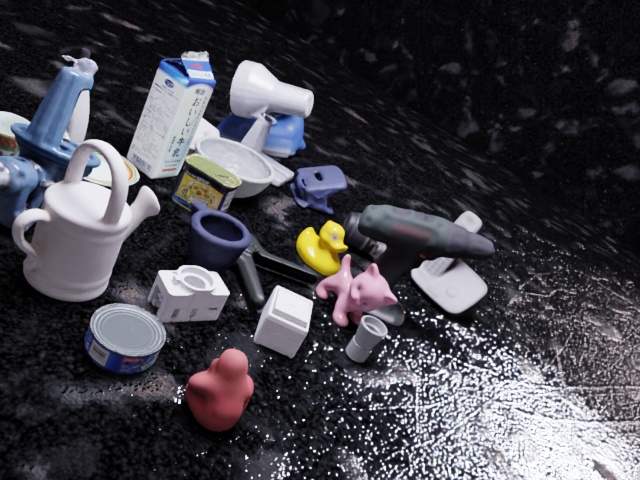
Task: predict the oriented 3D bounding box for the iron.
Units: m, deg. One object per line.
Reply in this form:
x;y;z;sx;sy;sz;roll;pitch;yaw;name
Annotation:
-0.135;-0.294;1.395;0.259;0.141;0.118;-1;38;-47;iron

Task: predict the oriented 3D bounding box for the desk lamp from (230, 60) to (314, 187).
-0.117;-0.263;1.272;0.203;0.213;0.118;31;25;5;desk lamp

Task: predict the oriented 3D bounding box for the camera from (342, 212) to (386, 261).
0.117;-0.019;1.195;0.137;0.100;0.143;25;25;-8;camera

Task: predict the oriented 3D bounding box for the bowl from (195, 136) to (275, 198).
-0.177;-0.132;1.127;0.168;0.074;0.167;24;25;-12;bowl

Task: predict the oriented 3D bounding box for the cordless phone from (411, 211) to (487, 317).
0.283;0.048;1.145;0.094;0.185;0.147;-3;40;-49;cordless phone

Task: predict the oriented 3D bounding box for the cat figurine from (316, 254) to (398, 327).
0.064;0.078;0.936;0.067;0.117;0.127;7;33;-40;cat figurine

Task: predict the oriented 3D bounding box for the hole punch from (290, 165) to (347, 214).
-0.004;-0.122;1.272;0.101;0.091;0.108;16;28;-26;hole punch

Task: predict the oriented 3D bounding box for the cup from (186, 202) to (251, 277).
-0.168;0.008;0.849;0.092;0.095;0.117;-5;41;-50;cup

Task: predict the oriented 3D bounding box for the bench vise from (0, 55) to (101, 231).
-0.353;-0.126;0.758;0.122;0.219;0.207;20;26;-19;bench vise

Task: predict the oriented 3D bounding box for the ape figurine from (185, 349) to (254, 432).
-0.105;0.159;0.636;0.078;0.092;0.076;20;26;-19;ape figurine

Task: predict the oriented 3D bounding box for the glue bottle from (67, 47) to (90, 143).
-0.417;-0.242;0.964;0.078;0.173;0.037;35;26;13;glue bottle

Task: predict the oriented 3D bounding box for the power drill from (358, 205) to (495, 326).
0.154;0.042;0.992;0.230;0.208;0.075;25;25;-9;power drill

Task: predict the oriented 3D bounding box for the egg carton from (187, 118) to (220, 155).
-0.281;-0.224;1.196;0.150;0.069;0.107;38;26;18;egg carton

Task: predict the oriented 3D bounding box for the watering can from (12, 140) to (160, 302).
-0.277;-0.032;0.693;0.101;0.194;0.173;31;25;4;watering can

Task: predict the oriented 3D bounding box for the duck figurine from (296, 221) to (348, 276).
0.010;0.004;1.056;0.078;0.086;0.104;-3;40;-49;duck figurine
